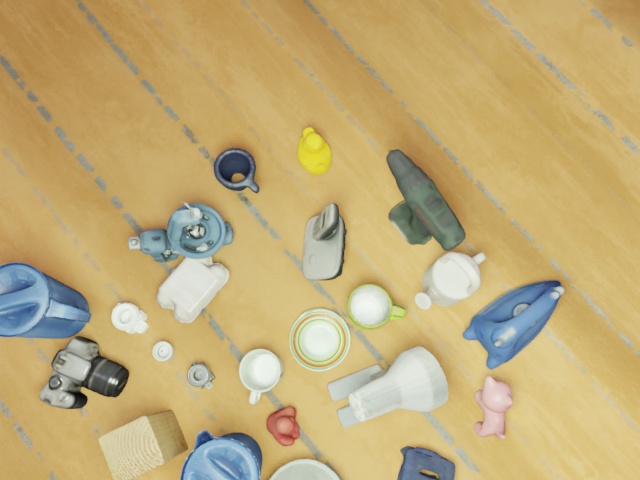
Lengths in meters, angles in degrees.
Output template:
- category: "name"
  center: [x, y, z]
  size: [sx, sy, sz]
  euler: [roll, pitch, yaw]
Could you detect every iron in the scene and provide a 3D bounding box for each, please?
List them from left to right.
- category: "iron"
  center: [0.430, 0.153, 1.192]
  size: [0.258, 0.141, 0.118]
  euler: [-37, 80, -9]

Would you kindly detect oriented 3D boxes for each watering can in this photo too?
- category: "watering can"
  center: [0.272, 0.082, 1.178]
  size: [0.101, 0.194, 0.173]
  euler: [31, 78, 6]

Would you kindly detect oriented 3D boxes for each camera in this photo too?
- category: "camera"
  center: [-0.471, 0.282, 1.159]
  size: [0.136, 0.101, 0.143]
  euler: [22, 77, 4]

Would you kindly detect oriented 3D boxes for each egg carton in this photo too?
- category: "egg carton"
  center: [-0.272, 0.098, 1.223]
  size: [0.107, 0.069, 0.150]
  euler: [37, 79, 7]

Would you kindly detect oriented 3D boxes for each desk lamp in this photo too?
- category: "desk lamp"
  center: [0.128, 0.296, 1.113]
  size: [0.203, 0.213, 0.118]
  euler: [-21, 78, -6]

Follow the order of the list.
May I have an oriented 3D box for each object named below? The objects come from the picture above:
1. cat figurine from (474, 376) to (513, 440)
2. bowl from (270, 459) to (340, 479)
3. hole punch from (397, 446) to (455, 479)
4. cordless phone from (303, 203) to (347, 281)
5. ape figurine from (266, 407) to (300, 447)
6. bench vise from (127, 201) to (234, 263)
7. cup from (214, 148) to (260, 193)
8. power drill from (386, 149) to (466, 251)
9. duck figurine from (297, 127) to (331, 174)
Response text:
- category: "cat figurine"
  center: [0.357, 0.340, 1.158]
  size: [0.067, 0.118, 0.128]
  euler: [0, 77, -1]
- category: "bowl"
  center: [-0.031, 0.517, 1.128]
  size: [0.167, 0.075, 0.167]
  euler: [0, 77, -1]
- category: "hole punch"
  center: [0.209, 0.471, 1.137]
  size: [0.108, 0.091, 0.101]
  euler: [17, 77, 3]
- category: "cordless phone"
  center: [0.011, 0.004, 1.194]
  size: [0.094, 0.185, 0.147]
  euler: [1, 77, -1]
- category: "ape figurine"
  center: [-0.071, 0.374, 1.152]
  size: [0.076, 0.092, 0.078]
  euler: [23, 77, 4]
- category: "bench vise"
  center: [-0.288, -0.006, 1.170]
  size: [0.207, 0.220, 0.121]
  euler: [-28, 79, -8]
- category: "cup"
  center: [-0.174, -0.137, 1.268]
  size: [0.117, 0.095, 0.092]
  euler: [43, 79, 8]
- category: "power drill"
  center: [0.205, -0.068, 1.204]
  size: [0.076, 0.208, 0.229]
  euler: [-38, 80, -9]
- category: "duck figurine"
  center: [-0.012, -0.205, 1.293]
  size: [0.077, 0.086, 0.104]
  euler: [-20, 78, -6]
